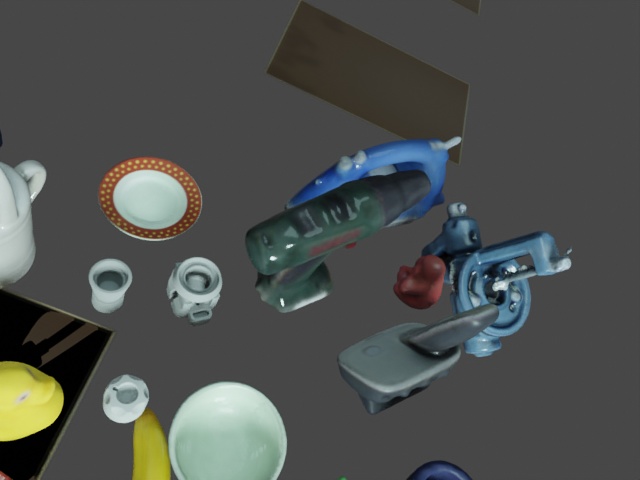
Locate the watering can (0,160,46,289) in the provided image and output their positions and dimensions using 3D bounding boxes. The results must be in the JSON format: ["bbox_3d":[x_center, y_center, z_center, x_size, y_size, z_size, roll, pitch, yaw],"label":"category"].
[{"bbox_3d":[-0.344,-0.027,0.565,0.101,0.194,0.173,20,54,-12],"label":"watering can"}]

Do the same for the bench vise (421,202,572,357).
[{"bbox_3d":[0.223,0.031,0.768,0.122,0.219,0.207,-22,71,-33],"label":"bench vise"}]

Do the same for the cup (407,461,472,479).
[{"bbox_3d":[0.123,0.309,0.626,0.092,0.095,0.117,-16,67,-31],"label":"cup"}]

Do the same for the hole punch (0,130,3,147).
[{"bbox_3d":[-0.438,-0.159,0.672,0.101,0.091,0.108,-17,68,-32],"label":"hole punch"}]

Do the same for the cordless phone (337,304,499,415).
[{"bbox_3d":[0.117,0.126,0.682,0.148,0.185,0.094,-21,70,-33],"label":"cordless phone"}]

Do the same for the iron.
[{"bbox_3d":[0.084,-0.097,0.836,0.259,0.141,0.118,-11,65,-29],"label":"iron"}]

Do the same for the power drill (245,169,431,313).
[{"bbox_3d":[0.006,0.002,0.695,0.230,0.208,0.075,-20,69,-33],"label":"power drill"}]

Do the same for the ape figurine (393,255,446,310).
[{"bbox_3d":[0.145,0.052,0.800,0.078,0.092,0.076,-19,69,-32],"label":"ape figurine"}]

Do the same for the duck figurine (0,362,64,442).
[{"bbox_3d":[-0.301,0.144,0.544,0.105,0.086,0.077,9,57,-19],"label":"duck figurine"}]
